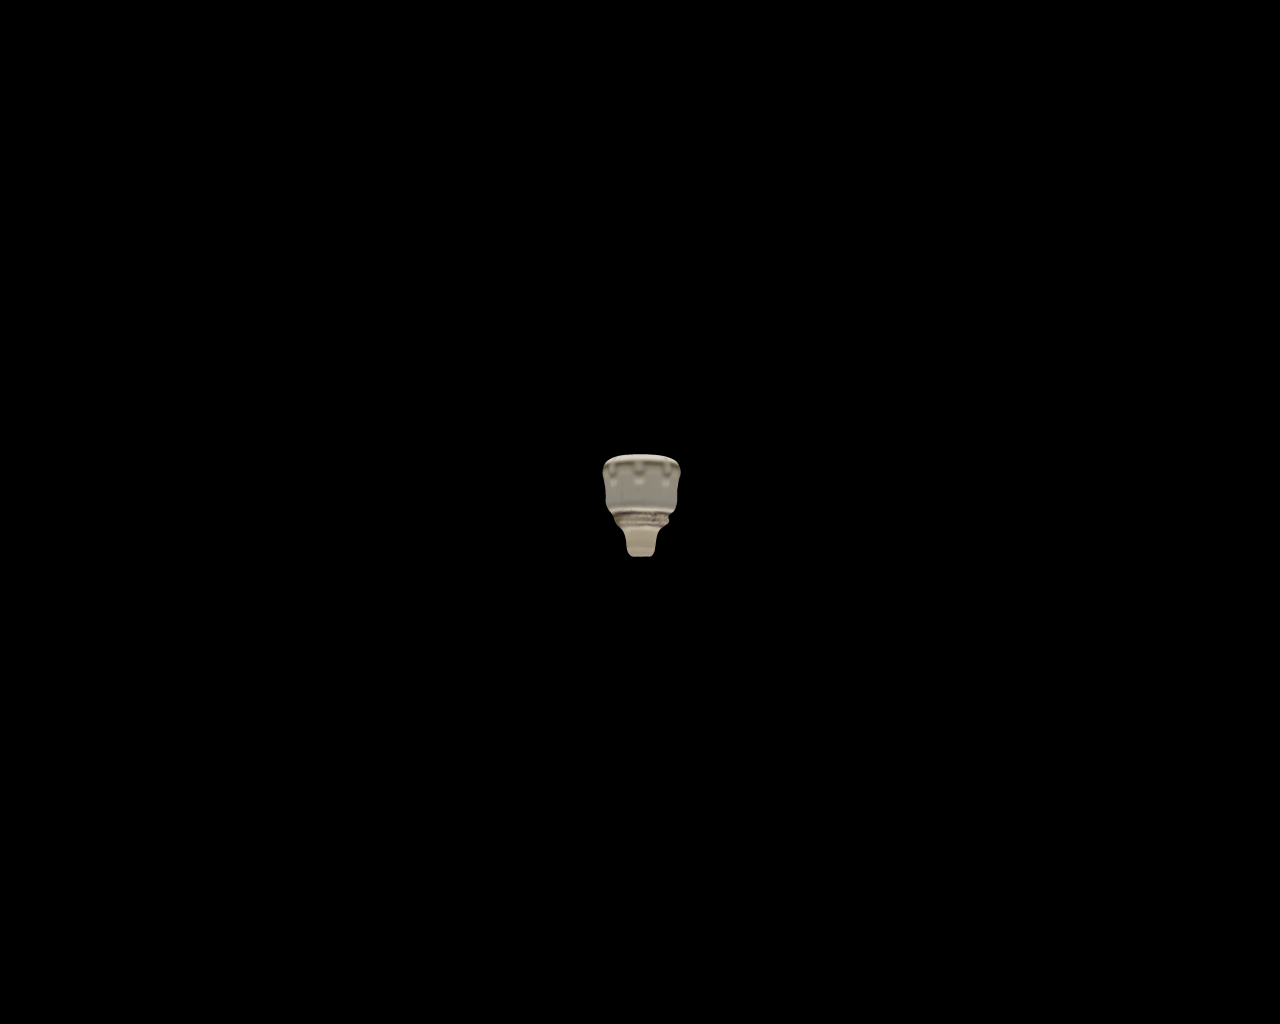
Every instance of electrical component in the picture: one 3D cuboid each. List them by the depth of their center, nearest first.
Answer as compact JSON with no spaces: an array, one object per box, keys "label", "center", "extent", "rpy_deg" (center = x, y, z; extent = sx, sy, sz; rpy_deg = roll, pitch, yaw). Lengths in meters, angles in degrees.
[{"label":"electrical component","center":[0.001,-0.003,0.650],"extent":[0.048,0.062,0.048],"rpy_deg":[0,-6,0]}]
